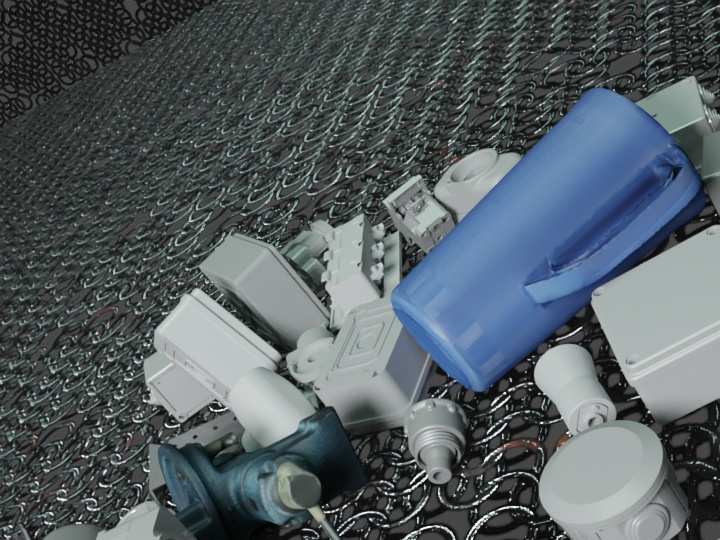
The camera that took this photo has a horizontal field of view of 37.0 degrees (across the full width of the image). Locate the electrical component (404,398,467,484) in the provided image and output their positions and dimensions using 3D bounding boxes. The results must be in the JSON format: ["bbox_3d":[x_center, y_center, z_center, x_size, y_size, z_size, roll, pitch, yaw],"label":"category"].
[{"bbox_3d":[0.057,0.129,0.797,0.048,0.048,0.062,-27,33,19],"label":"electrical component"}]

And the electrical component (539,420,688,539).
[{"bbox_3d":[0.154,0.135,0.654,0.080,0.051,0.080,-29,26,15],"label":"electrical component"}]

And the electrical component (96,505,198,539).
[{"bbox_3d":[-0.108,0.236,0.690,0.062,0.150,0.089,-28,26,19],"label":"electrical component"}]

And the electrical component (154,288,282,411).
[{"bbox_3d":[-0.136,0.079,1.030,0.057,0.113,0.078,-50,-3,-21],"label":"electrical component"}]

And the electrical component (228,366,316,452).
[{"bbox_3d":[-0.079,0.138,0.933,0.043,0.077,0.079,-17,-39,-50],"label":"electrical component"}]

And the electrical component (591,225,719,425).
[{"bbox_3d":[0.226,0.035,0.732,0.109,0.056,0.108,-30,26,13],"label":"electrical component"}]

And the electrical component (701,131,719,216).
[{"bbox_3d":[0.313,-0.083,0.841,0.077,0.047,0.065,-19,29,31],"label":"electrical component"}]

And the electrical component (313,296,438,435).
[{"bbox_3d":[0.020,0.079,0.915,0.078,0.057,0.113,-18,30,34],"label":"electrical component"}]

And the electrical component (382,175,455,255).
[{"bbox_3d":[0.062,-0.051,1.074,0.042,0.081,0.064,-40,54,-6],"label":"electrical component"}]

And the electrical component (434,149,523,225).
[{"bbox_3d":[0.124,-0.079,1.060,0.095,0.059,0.053,-5,39,48],"label":"electrical component"}]

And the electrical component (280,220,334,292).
[{"bbox_3d":[-0.046,-0.017,1.169,0.057,0.058,0.078,-44,26,-12],"label":"electrical component"}]

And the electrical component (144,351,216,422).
[{"bbox_3d":[-0.179,0.106,1.114,0.096,0.061,0.061,-35,25,1],"label":"electrical component"}]

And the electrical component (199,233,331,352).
[{"bbox_3d":[-0.098,0.023,1.103,0.056,0.108,0.109,-46,26,-14],"label":"electrical component"}]

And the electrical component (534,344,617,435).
[{"bbox_3d":[0.153,0.087,0.754,0.044,0.044,0.065,-32,29,8],"label":"electrical component"}]

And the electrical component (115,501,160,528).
[{"bbox_3d":[-0.177,0.230,0.911,0.055,0.047,0.055,-29,26,15],"label":"electrical component"}]

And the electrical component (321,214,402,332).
[{"bbox_3d":[0.000,0.000,1.072,0.079,0.063,0.121,-28,26,17],"label":"electrical component"}]

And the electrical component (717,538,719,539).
[{"bbox_3d":[0.223,0.160,0.525,0.100,0.048,0.099,-31,24,12],"label":"electrical component"}]

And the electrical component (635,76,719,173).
[{"bbox_3d":[0.272,-0.119,0.956,0.100,0.048,0.099,-25,28,24],"label":"electrical component"}]
